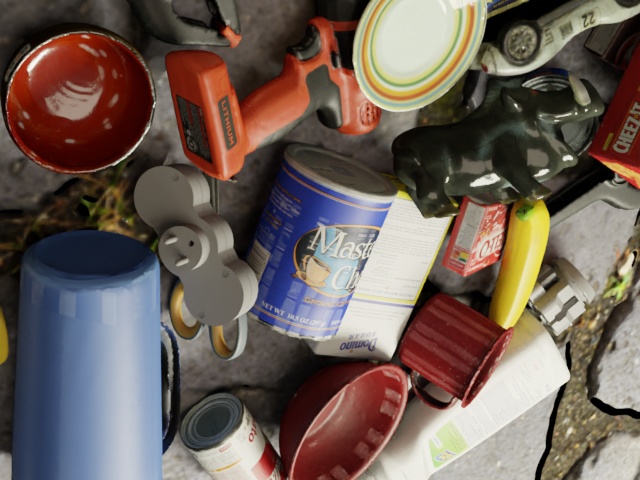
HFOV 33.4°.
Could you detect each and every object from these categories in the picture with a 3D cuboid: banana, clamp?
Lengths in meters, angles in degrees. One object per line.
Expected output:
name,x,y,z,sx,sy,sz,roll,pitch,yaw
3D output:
banana,0.190,0.017,1.033,0.069,0.037,0.198,-42,149,-30
clamp,-0.116,-0.209,0.792,0.171,0.039,0.120,26,107,-41
clamp,0.291,-0.083,1.067,0.209,0.036,0.165,-7,120,-19

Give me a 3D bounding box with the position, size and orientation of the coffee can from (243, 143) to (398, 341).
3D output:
coffee can,-0.006,0.001,0.922,0.102,0.103,0.140,11,111,-31

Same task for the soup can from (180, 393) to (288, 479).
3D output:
soup can,-0.082,0.203,1.017,0.068,0.069,0.102,-34,126,-7

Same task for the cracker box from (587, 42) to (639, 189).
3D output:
cracker box,0.360,-0.112,1.008,0.213,0.072,0.164,23,92,-44

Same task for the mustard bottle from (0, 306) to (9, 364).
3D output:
mustard bottle,-0.293,0.015,0.813,0.096,0.058,0.192,-7,119,-19

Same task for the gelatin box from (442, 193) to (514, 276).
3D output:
gelatin box,0.157,-0.010,1.020,0.089,0.030,0.073,-16,128,-57

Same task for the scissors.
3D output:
scissors,-0.105,0.005,0.918,0.016,0.096,0.202,-13,93,-49

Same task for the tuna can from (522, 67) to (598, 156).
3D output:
tuna can,0.212,-0.115,0.987,0.086,0.033,0.086,4,113,9

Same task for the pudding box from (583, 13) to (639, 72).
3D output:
pudding box,0.316,-0.209,1.009,0.089,0.039,0.113,18,108,-33

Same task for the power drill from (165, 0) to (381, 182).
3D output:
power drill,-0.027,-0.142,0.836,0.187,0.057,0.184,-29,129,-28

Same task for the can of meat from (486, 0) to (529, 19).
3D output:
can of meat,0.135,-0.235,0.893,0.102,0.057,0.084,-25,127,-12

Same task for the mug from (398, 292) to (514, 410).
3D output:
mug,0.127,0.114,1.050,0.093,0.081,0.117,-28,145,-56

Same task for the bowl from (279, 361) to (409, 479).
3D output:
bowl,0.012,0.175,1.039,0.161,0.055,0.162,-32,141,-31

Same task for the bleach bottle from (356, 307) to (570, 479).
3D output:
bleach bottle,0.138,0.180,1.120,0.251,0.068,0.102,-36,127,-2

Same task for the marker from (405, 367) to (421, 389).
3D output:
marker,0.073,0.164,1.104,0.020,0.020,0.121,35,97,-36

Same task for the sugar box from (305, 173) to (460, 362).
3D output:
sugar box,0.054,0.027,1.004,0.093,0.048,0.176,11,114,-33

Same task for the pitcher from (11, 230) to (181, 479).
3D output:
pitcher,-0.185,0.117,0.892,0.145,0.149,0.243,2,113,-9
